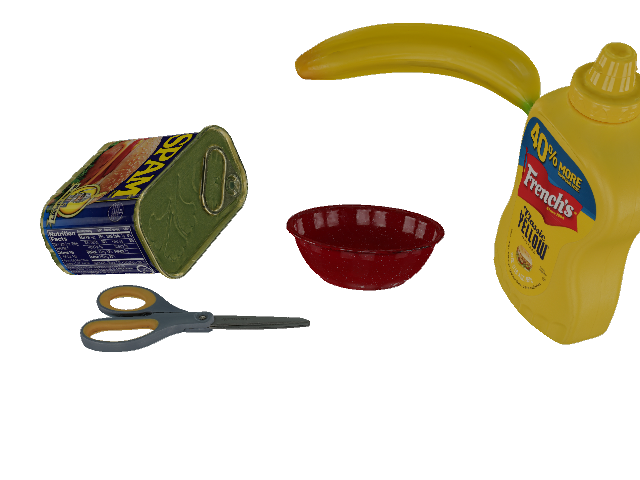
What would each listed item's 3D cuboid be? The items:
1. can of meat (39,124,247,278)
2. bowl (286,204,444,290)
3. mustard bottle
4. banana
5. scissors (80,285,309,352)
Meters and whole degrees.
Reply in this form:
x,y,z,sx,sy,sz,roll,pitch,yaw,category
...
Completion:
x,y,z,sx,sy,sz,roll,pitch,yaw,category
-0.106,-0.023,0.640,0.084,0.057,0.102,-2,35,33,can of meat
0.045,0.010,1.093,0.162,0.055,0.162,2,17,-1,bowl
0.152,-0.032,0.628,0.058,0.192,0.096,-12,48,-16,mustard bottle
0.082,-0.134,0.804,0.198,0.069,0.037,14,-35,15,banana
-0.119,0.064,0.975,0.201,0.016,0.096,-8,35,-15,scissors
